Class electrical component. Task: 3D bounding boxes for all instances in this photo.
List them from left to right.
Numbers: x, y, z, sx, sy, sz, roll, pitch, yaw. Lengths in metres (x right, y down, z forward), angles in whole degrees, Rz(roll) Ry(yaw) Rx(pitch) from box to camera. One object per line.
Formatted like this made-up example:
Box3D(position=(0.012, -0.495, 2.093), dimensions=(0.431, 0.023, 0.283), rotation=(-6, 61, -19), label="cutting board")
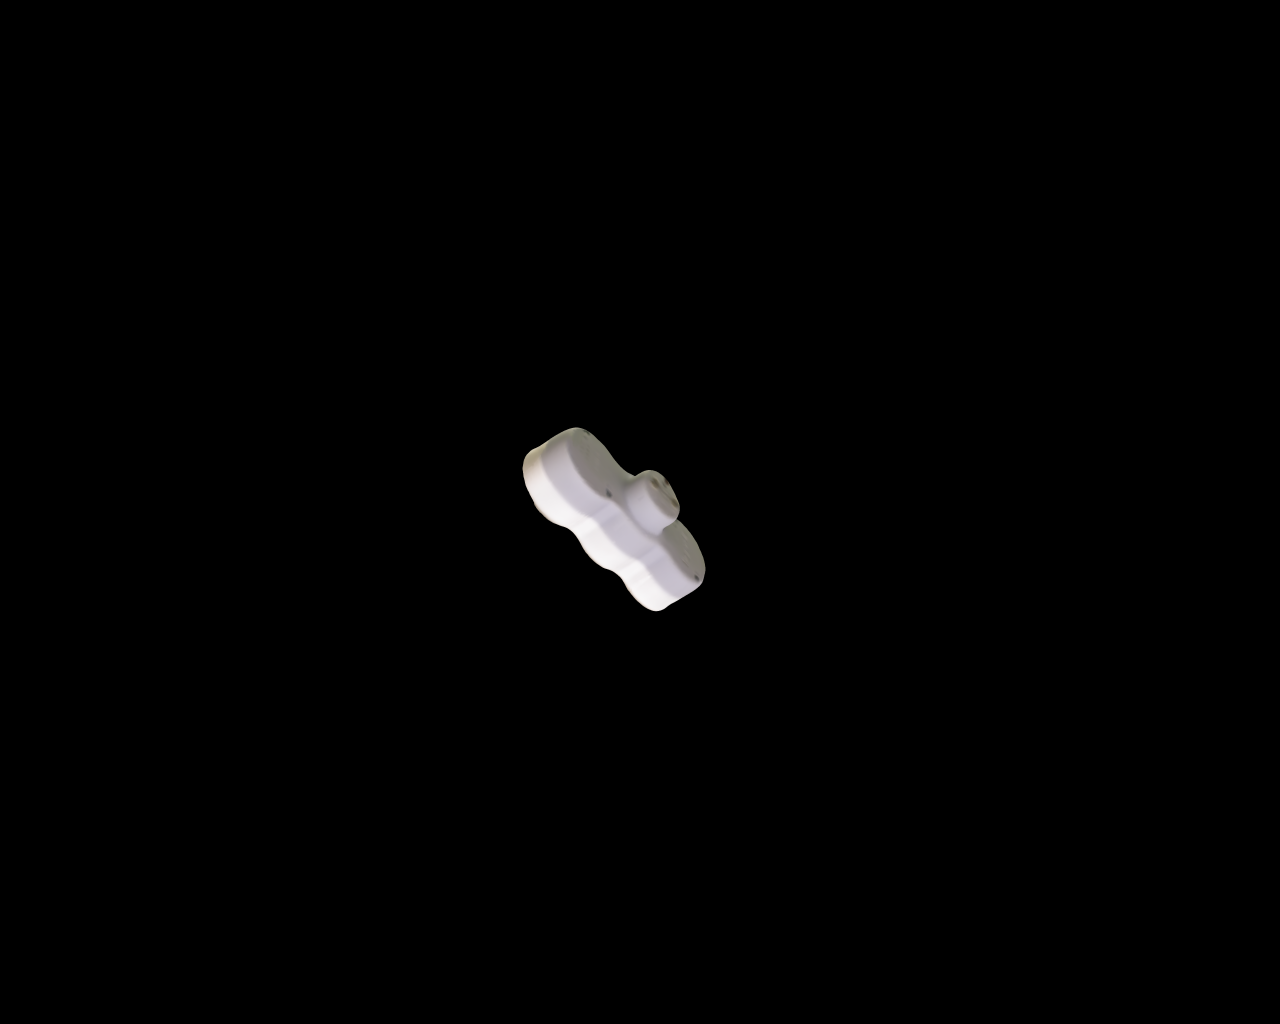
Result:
Box3D(position=(0.001, -0.003, 0.650), dimensions=(0.073, 0.138, 0.052), rotation=(-32, 32, 22), label="electrical component")
